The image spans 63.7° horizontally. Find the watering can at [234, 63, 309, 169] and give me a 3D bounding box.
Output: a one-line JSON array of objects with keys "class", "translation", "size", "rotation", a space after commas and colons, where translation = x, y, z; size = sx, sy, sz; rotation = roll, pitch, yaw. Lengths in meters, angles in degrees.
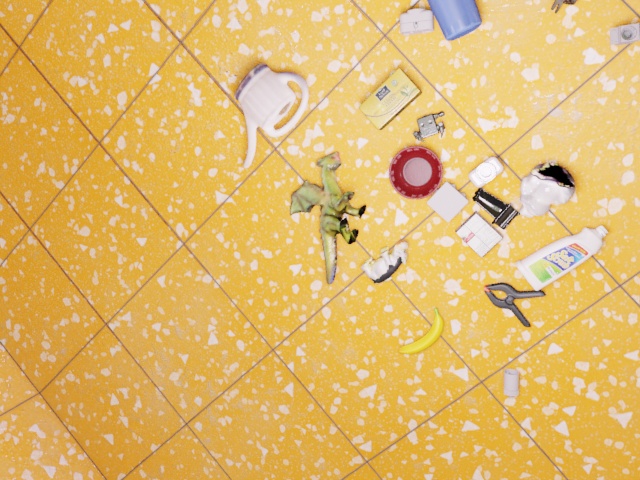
[{"class": "watering can", "translation": [-0.191, -0.415, 1.661], "size": [0.344, 0.105, 0.225], "rotation": [-44, 83, 18]}]

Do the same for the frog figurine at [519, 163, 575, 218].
[{"class": "frog figurine", "translation": [0.637, -0.134, 1.460], "size": [0.137, 0.126, 0.155], "rotation": [12, 139, 7]}]

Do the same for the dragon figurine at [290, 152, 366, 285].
[{"class": "dragon figurine", "translation": [0.005, -0.084, 1.669], "size": [0.245, 0.122, 0.406], "rotation": [26, 104, 30]}]
